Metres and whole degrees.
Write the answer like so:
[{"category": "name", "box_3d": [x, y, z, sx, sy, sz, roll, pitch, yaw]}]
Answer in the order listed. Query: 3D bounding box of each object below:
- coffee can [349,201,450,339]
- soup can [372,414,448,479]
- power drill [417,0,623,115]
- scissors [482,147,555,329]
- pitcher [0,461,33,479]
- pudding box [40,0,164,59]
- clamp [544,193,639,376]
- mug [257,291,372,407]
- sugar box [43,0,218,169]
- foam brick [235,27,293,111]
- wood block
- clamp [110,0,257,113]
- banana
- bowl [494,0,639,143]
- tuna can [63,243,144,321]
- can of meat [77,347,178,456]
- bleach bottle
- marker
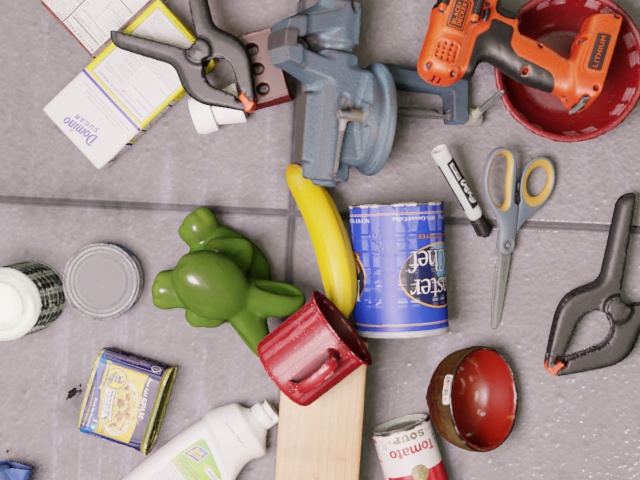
[{"category": "coffee can", "box_3d": [0.084, 0.030, 1.140, 0.103, 0.103, 0.140, -2, 92, 2]}, {"category": "soup can", "box_3d": [0.102, 0.249, 1.166, 0.068, 0.068, 0.102, -17, 91, 2]}, {"category": "power drill", "box_3d": [0.205, -0.221, 1.084, 0.187, 0.057, 0.184, 19, 78, -1]}, {"category": "scissors", "box_3d": [0.221, -0.007, 1.175, 0.096, 0.016, 0.202, -14, 107, -17]}, {"category": "pitcher", "box_3d": [-0.353, 0.378, 1.160, 0.149, 0.144, 0.243, -25, 95, 34]}, {"category": "pudding box", "box_3d": [-0.236, -0.268, 1.173, 0.113, 0.039, 0.090, -42, 91, 5]}, {"category": "clamp", "box_3d": [0.319, 0.063, 1.166, 0.210, 0.036, 0.164, -38, 90, 4]}, {"category": "mug", "box_3d": [-0.007, 0.115, 1.052, 0.081, 0.117, 0.093, -39, 108, 9]}, {"category": "sugar box", "box_3d": [-0.207, -0.169, 1.172, 0.176, 0.048, 0.093, -42, 92, 6]}, {"category": "foam brick", "box_3d": [-0.066, -0.184, 1.162, 0.053, 0.051, 0.078, -16, 92, 3]}, {"category": "wood block", "box_3d": [0.001, 0.204, 1.157, 0.090, 0.091, 0.206, 4, 92, 2]}, {"category": "clamp", "box_3d": [-0.123, -0.208, 1.123, 0.171, 0.039, 0.120, 38, 102, -1]}, {"category": "banana", "box_3d": [0.002, -0.002, 1.134, 0.037, 0.070, 0.198, -5, 71, -32]}, {"category": "bowl", "box_3d": [0.264, -0.184, 1.148, 0.162, 0.055, 0.162, 0, 92, 2]}, {"category": "tuna can", "box_3d": [-0.240, 0.045, 1.187, 0.086, 0.034, 0.086, 0, 92, 2]}, {"category": "can of meat", "box_3d": [-0.214, 0.177, 1.181, 0.084, 0.057, 0.102, 17, 92, 3]}, {"category": "bleach bottle", "box_3d": [-0.145, 0.270, 1.180, 0.251, 0.068, 0.102, -38, 94, 0]}, {"category": "marker", "box_3d": [0.155, -0.050, 1.154, 0.020, 0.020, 0.121, -31, 116, 3]}]
